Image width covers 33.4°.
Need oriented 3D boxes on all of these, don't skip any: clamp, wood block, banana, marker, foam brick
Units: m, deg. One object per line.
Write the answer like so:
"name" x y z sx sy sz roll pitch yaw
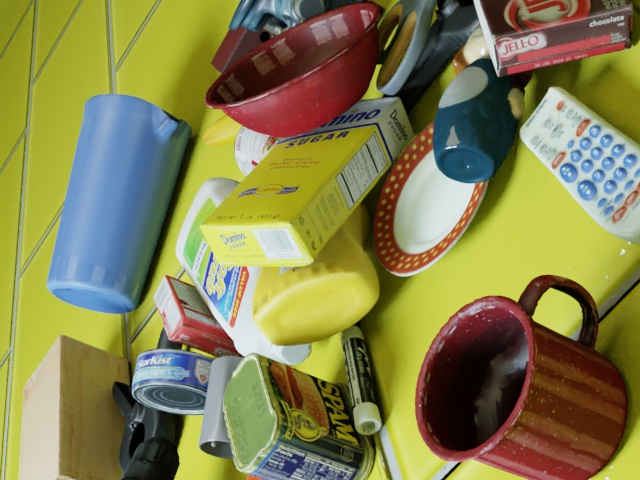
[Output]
"clamp" 0.112 -0.194 0.862 0.210 0.036 0.164 -33 42 51
"wood block" -0.255 0.210 1.121 0.091 0.090 0.206 -52 30 23
"banana" -0.064 -0.134 1.093 0.198 0.069 0.037 157 102 -67
"marker" 0.028 0.092 0.798 0.020 0.020 0.121 -48 32 29
"clamp" -0.166 0.167 1.057 0.120 0.039 0.171 -57 32 26
"foam brick" -0.077 -0.213 1.191 0.078 0.053 0.051 -60 28 11

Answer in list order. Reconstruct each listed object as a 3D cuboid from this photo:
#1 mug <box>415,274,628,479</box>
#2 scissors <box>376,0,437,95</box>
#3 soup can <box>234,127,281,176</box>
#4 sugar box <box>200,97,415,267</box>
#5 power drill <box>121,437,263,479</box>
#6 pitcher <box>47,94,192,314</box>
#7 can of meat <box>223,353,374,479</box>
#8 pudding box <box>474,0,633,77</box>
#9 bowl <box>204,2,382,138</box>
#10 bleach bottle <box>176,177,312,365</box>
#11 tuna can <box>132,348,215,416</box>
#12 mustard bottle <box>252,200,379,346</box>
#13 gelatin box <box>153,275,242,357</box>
"mug" 0.117 0.076 0.587 0.093 0.081 0.117 14 81 62
"scissors" 0.089 -0.213 0.859 0.202 0.016 0.096 -66 22 8
"soup can" -0.034 -0.077 0.990 0.068 0.068 0.102 -63 27 3
"sugar box" -0.007 -0.049 0.837 0.094 0.048 0.176 0 39 37
"power drill" -0.102 0.220 0.820 0.188 0.057 0.184 -19 36 34
"pitcher" -0.249 -0.040 1.275 0.149 0.145 0.243 92 -170 -72
"can of meat" -0.019 0.136 0.775 0.057 0.083 0.102 -54 29 19
"pudding box" 0.151 -0.163 0.718 0.090 0.039 0.113 -11 42 5
"bowl" -0.012 -0.131 0.875 0.162 0.055 0.162 -25 24 12
"bleach bottle" -0.060 0.032 0.954 0.103 0.068 0.251 -64 29 12
"tuna can" -0.126 0.130 0.965 0.086 0.086 0.033 -29 46 49
"mustard bottle" -0.005 0.001 0.865 0.096 0.058 0.191 -26 30 15
"gelatin box" -0.111 0.075 0.997 0.030 0.073 0.089 -59 29 13
